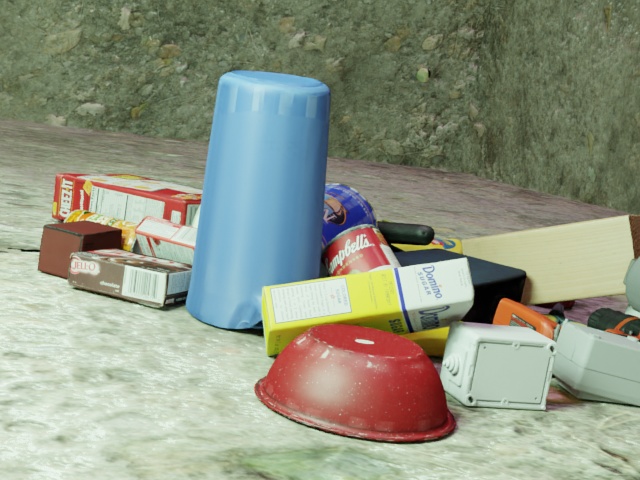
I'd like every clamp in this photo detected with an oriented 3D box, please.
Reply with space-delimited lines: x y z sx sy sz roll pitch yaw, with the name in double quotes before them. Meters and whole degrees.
"clamp" 0.038 -0.007 1.359 0.210 0.036 0.164 13 -16 6

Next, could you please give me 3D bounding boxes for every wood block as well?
"wood block" 0.288 0.029 1.286 0.206 0.091 0.090 -10 -4 31

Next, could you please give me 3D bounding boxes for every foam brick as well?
"foam brick" -0.257 0.010 1.150 0.051 0.053 0.078 13 9 22

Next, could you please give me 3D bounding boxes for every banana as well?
"banana" 0.106 0.102 1.021 0.197 0.037 0.070 -2 38 -43

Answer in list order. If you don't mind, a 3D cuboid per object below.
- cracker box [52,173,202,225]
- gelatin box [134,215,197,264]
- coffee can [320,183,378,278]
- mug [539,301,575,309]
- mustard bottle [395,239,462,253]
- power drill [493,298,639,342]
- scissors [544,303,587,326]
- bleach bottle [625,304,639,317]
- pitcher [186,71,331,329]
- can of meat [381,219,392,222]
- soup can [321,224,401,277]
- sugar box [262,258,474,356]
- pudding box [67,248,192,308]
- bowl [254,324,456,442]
"cracker box" -0.232 -0.041 1.465 0.214 0.072 0.164 12 8 25
"gelatin box" -0.151 0.016 1.156 0.089 0.073 0.030 14 48 26
"coffee can" -0.008 0.001 1.216 0.103 0.103 0.140 13 23 24
"mug" 0.322 0.046 1.457 0.117 0.081 0.093 4 10 -32
"mustard bottle" 0.144 0.022 1.501 0.191 0.058 0.096 7 4 -22
"power drill" 0.279 0.102 1.117 0.187 0.057 0.185 7 9 -18
"scissors" 0.306 0.100 1.307 0.096 0.016 0.201 16 11 29
"bleach bottle" 0.422 0.122 1.139 0.102 0.068 0.251 6 11 -9
"pitcher" -0.059 -0.041 1.054 0.149 0.243 0.144 15 15 30
"can of meat" 0.072 0.000 1.577 0.083 0.057 0.102 3 10 -23
"soup can" 0.052 0.045 1.062 0.068 0.069 0.102 2 49 -42
"sugar box" 0.039 0.059 0.922 0.176 0.048 0.093 -6 -18 -5
"pudding box" -0.188 0.037 1.097 0.114 0.039 0.090 13 8 18
"bowl" 0.031 0.105 0.837 0.162 0.055 0.162 9 9 -2
